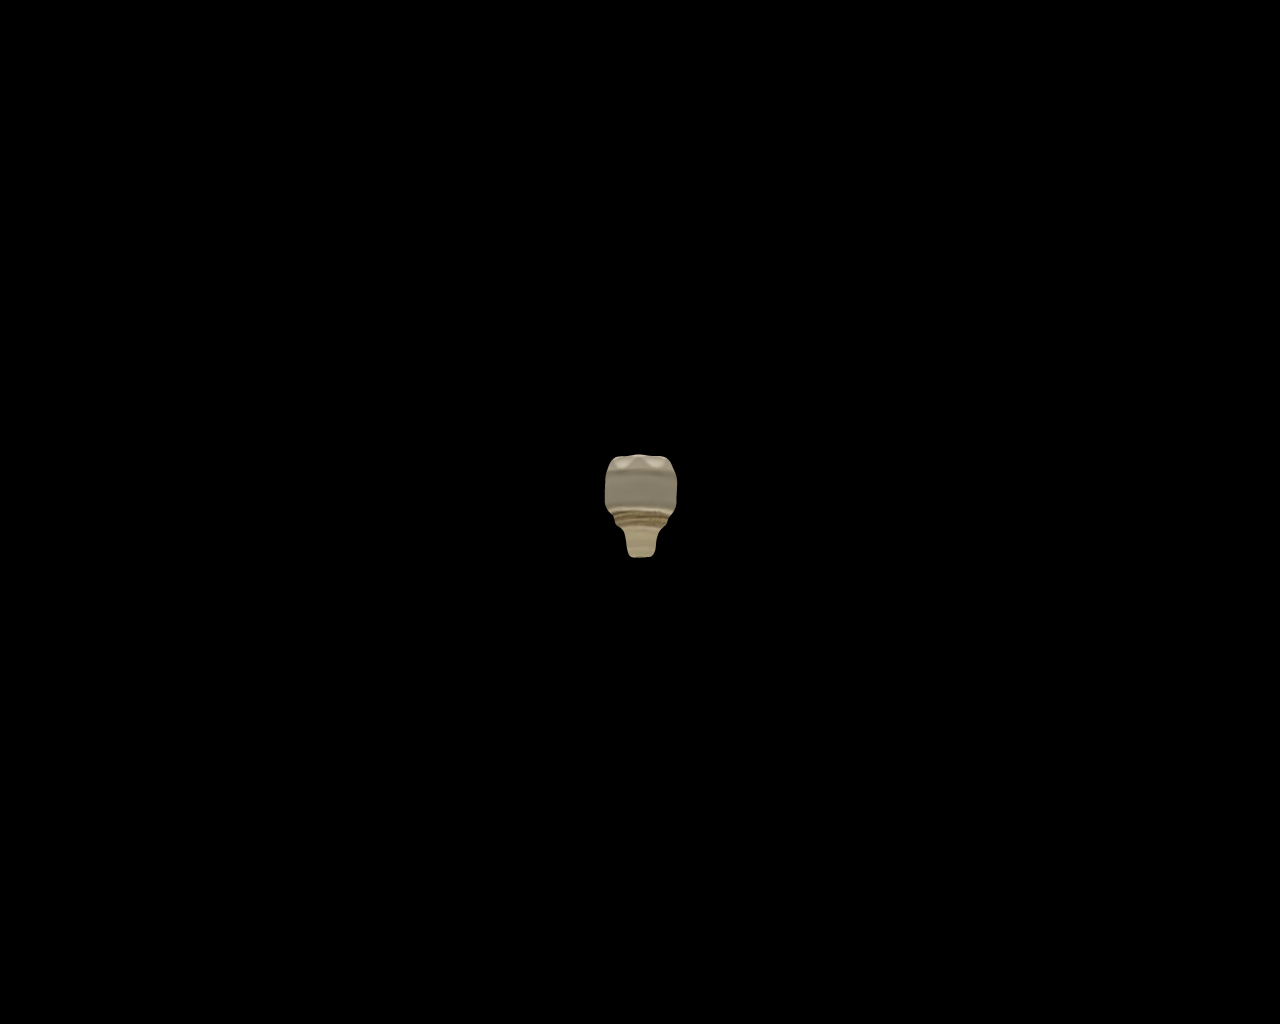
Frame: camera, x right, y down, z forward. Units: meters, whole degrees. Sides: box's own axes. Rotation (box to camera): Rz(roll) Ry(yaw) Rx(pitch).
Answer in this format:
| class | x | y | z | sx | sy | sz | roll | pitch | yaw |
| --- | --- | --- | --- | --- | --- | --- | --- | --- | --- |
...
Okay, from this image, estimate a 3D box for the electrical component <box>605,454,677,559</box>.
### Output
| class | x | y | z | sx | sy | sz | roll | pitch | yaw |
| --- | --- | --- | --- | --- | --- | --- | --- | --- | --- |
| electrical component | 0.001 | -0.003 | 0.650 | 0.043 | 0.062 | 0.043 | 0 | -6 | 0 |
